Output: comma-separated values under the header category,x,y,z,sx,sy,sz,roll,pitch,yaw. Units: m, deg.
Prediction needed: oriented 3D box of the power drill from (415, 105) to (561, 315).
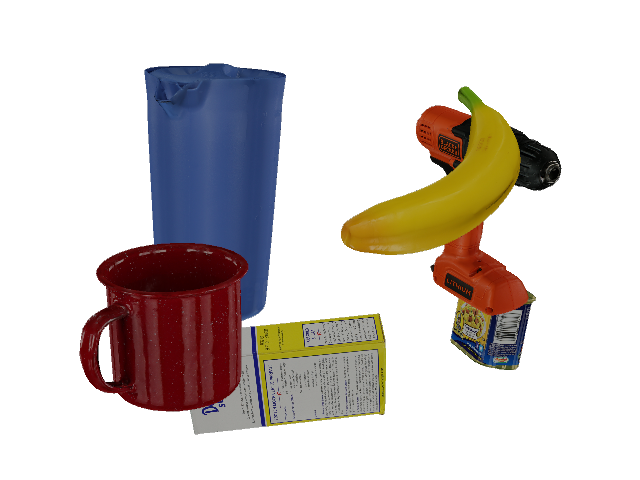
category,x,y,z,sx,sy,sz,roll,pitch,yaw
power drill,0.162,-0.027,1.027,0.057,0.188,0.185,-16,27,-25

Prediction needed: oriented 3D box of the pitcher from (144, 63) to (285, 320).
category,x,y,z,sx,sy,sz,roll,pitch,yaw
pitcher,-0.098,-0.050,1.041,0.149,0.243,0.145,-2,15,-17

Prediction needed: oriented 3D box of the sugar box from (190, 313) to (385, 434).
category,x,y,z,sx,sy,sz,roll,pitch,yaw
sugar box,-0.031,0.119,0.950,0.176,0.093,0.048,-4,36,-1

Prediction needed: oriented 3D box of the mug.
category,x,y,z,sx,sy,sz,roll,pitch,yaw
mug,-0.098,0.057,0.661,0.093,0.081,0.117,14,23,36

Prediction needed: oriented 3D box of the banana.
category,x,y,z,sx,sy,sz,roll,pitch,yaw
banana,0.084,-0.036,0.688,0.070,0.037,0.197,22,40,18

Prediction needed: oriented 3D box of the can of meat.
category,x,y,z,sx,sy,sz,roll,pitch,yaw
can of meat,0.190,0.088,1.192,0.057,0.084,0.102,4,14,-20
